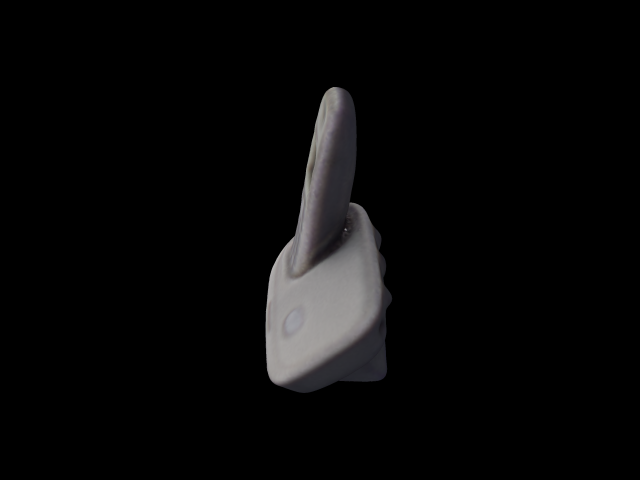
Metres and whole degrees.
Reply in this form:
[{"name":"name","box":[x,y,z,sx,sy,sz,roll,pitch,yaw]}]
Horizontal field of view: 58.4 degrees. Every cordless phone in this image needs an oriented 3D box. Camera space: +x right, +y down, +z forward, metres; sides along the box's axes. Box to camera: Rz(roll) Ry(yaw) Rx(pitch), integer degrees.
[{"name":"cordless phone","box":[0.004,0.001,0.400,0.094,0.185,0.147,-4,39,-4]}]
